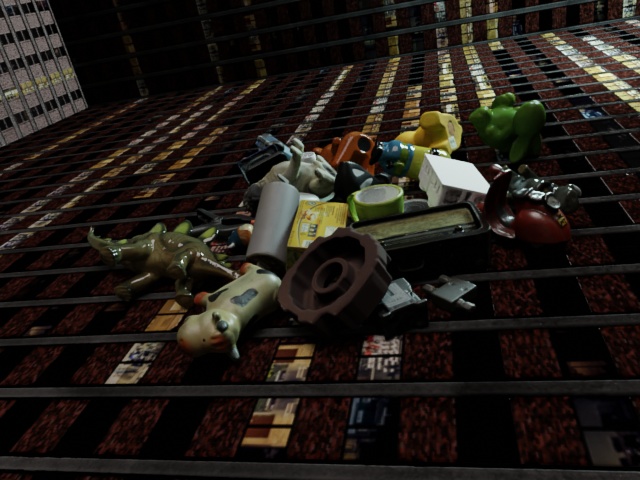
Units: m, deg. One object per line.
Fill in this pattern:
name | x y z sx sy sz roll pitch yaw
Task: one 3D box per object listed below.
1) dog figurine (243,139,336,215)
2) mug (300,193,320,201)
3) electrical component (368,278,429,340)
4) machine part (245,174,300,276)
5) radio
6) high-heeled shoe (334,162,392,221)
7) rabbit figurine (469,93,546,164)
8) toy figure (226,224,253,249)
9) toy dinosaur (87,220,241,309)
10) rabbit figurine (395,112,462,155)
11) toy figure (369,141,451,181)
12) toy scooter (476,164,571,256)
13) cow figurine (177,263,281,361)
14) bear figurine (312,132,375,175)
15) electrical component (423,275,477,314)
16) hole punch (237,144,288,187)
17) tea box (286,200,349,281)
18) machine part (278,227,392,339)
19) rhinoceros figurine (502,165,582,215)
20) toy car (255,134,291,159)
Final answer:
dog figurine | -0.063 -0.108 1.223 0.190 0.172 0.121 -50 2 20
mug | -0.048 -0.063 1.136 0.107 0.080 0.110 -14 19 -25
electrical component | 0.103 0.092 0.797 0.075 0.047 0.119 -16 28 -10
machine part | -0.085 -0.022 0.996 0.079 0.079 0.243 -3 53 17
radio | 0.166 0.006 0.910 0.230 0.073 0.131 -12 25 2
high-heeled shoe | 0.094 -0.140 1.155 0.086 0.145 0.249 2 31 23
rabbit figurine | 0.447 -0.259 1.239 0.121 0.159 0.170 -22 9 -17
toy figure | -0.118 -0.009 1.084 0.155 0.058 0.064 -3 -18 16
toy dinosaur | -0.316 0.032 1.038 0.472 0.104 0.198 11 25 23
rabbit figurine | 0.266 -0.263 1.378 0.173 0.121 0.162 -16 16 37
toy figure | 0.204 -0.174 1.197 0.180 0.082 0.089 16 -19 -9
toy scooter | 0.331 -0.056 0.899 0.075 0.135 0.184 -26 31 -31
cow figurine | -0.131 0.113 0.817 0.127 0.085 0.195 6 30 44
bear figurine | 0.053 -0.195 1.347 0.196 0.120 0.132 -17 54 59
electrical component | 0.203 0.081 0.805 0.063 0.021 0.094 -26 29 -27
hole punch | -0.128 -0.159 1.304 0.142 0.115 0.092 -31 37 -11
tea box | -0.002 -0.003 0.975 0.098 0.068 0.170 7 32 6
machine part | 0.023 0.061 0.797 0.179 0.056 0.179 -28 36 23
rhinoceros figurine | 0.387 -0.080 0.975 0.112 0.073 0.190 29 4 -15
toy car | -0.108 -0.199 1.400 0.103 0.161 0.109 -57 44 7
